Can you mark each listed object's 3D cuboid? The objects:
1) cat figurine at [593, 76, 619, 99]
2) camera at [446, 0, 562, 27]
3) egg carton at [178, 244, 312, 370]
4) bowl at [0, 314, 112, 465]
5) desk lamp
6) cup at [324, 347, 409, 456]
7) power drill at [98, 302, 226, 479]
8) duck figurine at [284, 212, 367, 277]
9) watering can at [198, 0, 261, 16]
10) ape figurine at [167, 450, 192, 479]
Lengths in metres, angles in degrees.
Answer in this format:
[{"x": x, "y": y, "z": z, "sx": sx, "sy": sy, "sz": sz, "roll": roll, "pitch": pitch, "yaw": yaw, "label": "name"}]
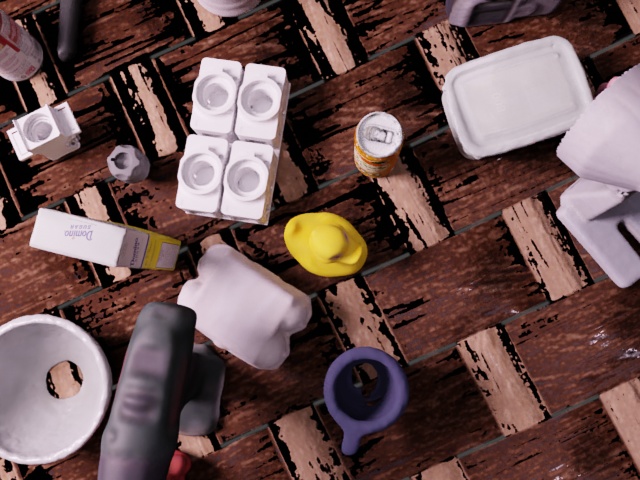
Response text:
[{"x": 0.374, "y": -0.140, "z": 0.661, "sx": 0.128, "sy": 0.118, "sz": 0.067, "roll": 45, "pitch": 87, "yaw": 6, "label": "cat figurine"}, {"x": 0.224, "y": -0.348, "z": 0.696, "sx": 0.143, "sy": 0.101, "sz": 0.137, "roll": -7, "pitch": 84, "yaw": 1, "label": "camera"}, {"x": -0.090, "y": 0.080, "z": 0.678, "sx": 0.150, "sy": 0.069, "sz": 0.107, "roll": 31, "pitch": 86, "yaw": 5, "label": "egg carton"}, {"x": -0.316, "y": 0.170, "z": 0.673, "sx": 0.167, "sy": 0.075, "sz": 0.167, "roll": 0, "pitch": 84, "yaw": 2, "label": "bowl"}, {"x": 0.338, "y": -0.061, "z": 0.605, "sx": 0.118, "sy": 0.213, "sz": 0.203, "roll": -39, "pitch": 84, "yaw": -2, "label": "desk lamp"}, {"x": 0.048, "y": 0.178, "z": 0.650, "sx": 0.091, "sy": 0.095, "sz": 0.118, "roll": 15, "pitch": 85, "yaw": 4, "label": "cup"}, {"x": -0.161, "y": 0.180, "z": 0.600, "sx": 0.075, "sy": 0.208, "sz": 0.230, "roll": 6, "pitch": 84, "yaw": 3, "label": "power drill"}, {"x": 0.006, "y": 0.002, "z": 0.674, "sx": 0.104, "sy": 0.086, "sz": 0.077, "roll": 24, "pitch": 85, "yaw": 4, "label": "duck figurine"}, {"x": -0.130, "y": -0.350, "z": 0.661, "sx": 0.173, "sy": 0.194, "sz": 0.101, "roll": -8, "pitch": 84, "yaw": 1, "label": "watering can"}, {"x": -0.185, "y": 0.276, "z": 0.649, "sx": 0.078, "sy": 0.092, "sz": 0.076, "roll": -40, "pitch": 84, "yaw": -2, "label": "ape figurine"}]
